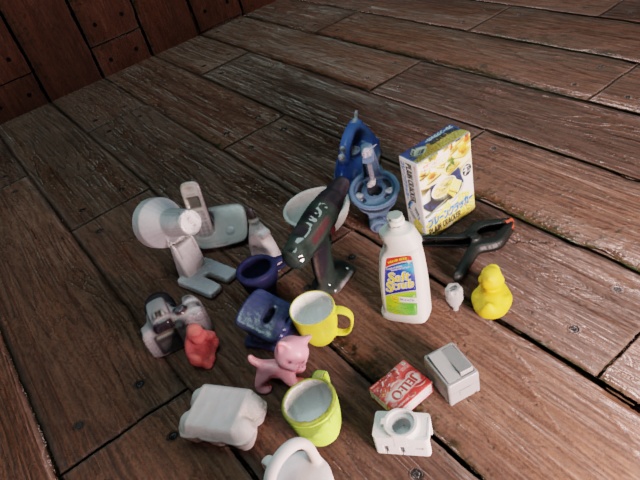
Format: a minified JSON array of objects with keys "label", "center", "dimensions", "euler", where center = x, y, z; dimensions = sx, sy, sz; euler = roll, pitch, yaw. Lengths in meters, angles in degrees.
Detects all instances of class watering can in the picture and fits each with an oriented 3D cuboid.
[{"label":"watering can","center":[-0.021,0.356,0.815],"dimensions":[0.172,0.194,0.101],"euler":[4,42,23]}]

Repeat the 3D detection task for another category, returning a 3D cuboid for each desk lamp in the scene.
[{"label":"desk lamp","center":[-0.317,0.006,1.337],"dimensions":[0.202,0.214,0.118],"euler":[16,48,34]}]

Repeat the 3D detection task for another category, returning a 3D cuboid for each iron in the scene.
[{"label":"iron","center":[0.085,-0.234,1.552],"dimensions":[0.118,0.142,0.258],"euler":[0,41,20]}]

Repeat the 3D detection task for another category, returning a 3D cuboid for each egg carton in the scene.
[{"label":"egg carton","center":[-0.172,0.315,1.020],"dimensions":[0.150,0.069,0.107],"euler":[0,41,20]}]

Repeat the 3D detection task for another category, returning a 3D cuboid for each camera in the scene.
[{"label":"camera","center":[-0.325,0.159,1.242],"dimensions":[0.143,0.101,0.136],"euler":[-26,39,-13]}]

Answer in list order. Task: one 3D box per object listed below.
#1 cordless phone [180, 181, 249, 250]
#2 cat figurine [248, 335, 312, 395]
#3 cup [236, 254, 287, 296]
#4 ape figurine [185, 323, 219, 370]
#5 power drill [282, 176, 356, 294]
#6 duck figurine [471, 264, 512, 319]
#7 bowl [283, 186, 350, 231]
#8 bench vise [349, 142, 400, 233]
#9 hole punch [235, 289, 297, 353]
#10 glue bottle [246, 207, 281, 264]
[{"label":"cordless phone","center":[-0.265,-0.072,1.437],"dimensions":[0.147,0.185,0.094],"euler":[-12,38,5]},{"label":"cat figurine","center":[-0.071,0.221,1.062],"dimensions":[0.127,0.118,0.067],"euler":[-11,38,7]},{"label":"cup","center":[-0.118,0.087,1.263],"dimensions":[0.118,0.095,0.091],"euler":[-26,39,-13]},{"label":"ape figurine","center":[-0.246,0.207,1.161],"dimensions":[0.078,0.092,0.075],"euler":[-39,43,-27]},{"label":"power drill","center":[0.011,0.004,1.227],"dimensions":[0.075,0.209,0.230],"euler":[13,47,32]},{"label":"duck figurine","center":[0.330,0.093,1.106],"dimensions":[0.077,0.086,0.105],"euler":[3,42,23]},{"label":"bowl","center":[-0.003,-0.057,1.417],"dimensions":[0.167,0.075,0.167],"euler":[-10,38,8]},{"label":"bench vise","center":[0.114,-0.153,1.376],"dimensions":[0.121,0.220,0.207],"euler":[-20,38,-6]},{"label":"hole punch","center":[-0.104,0.162,1.168],"dimensions":[0.100,0.091,0.109],"euler":[6,43,26]},{"label":"glue bottle","center":[-0.137,-0.004,1.319],"dimensions":[0.077,0.173,0.037],"euler":[14,47,33]}]
